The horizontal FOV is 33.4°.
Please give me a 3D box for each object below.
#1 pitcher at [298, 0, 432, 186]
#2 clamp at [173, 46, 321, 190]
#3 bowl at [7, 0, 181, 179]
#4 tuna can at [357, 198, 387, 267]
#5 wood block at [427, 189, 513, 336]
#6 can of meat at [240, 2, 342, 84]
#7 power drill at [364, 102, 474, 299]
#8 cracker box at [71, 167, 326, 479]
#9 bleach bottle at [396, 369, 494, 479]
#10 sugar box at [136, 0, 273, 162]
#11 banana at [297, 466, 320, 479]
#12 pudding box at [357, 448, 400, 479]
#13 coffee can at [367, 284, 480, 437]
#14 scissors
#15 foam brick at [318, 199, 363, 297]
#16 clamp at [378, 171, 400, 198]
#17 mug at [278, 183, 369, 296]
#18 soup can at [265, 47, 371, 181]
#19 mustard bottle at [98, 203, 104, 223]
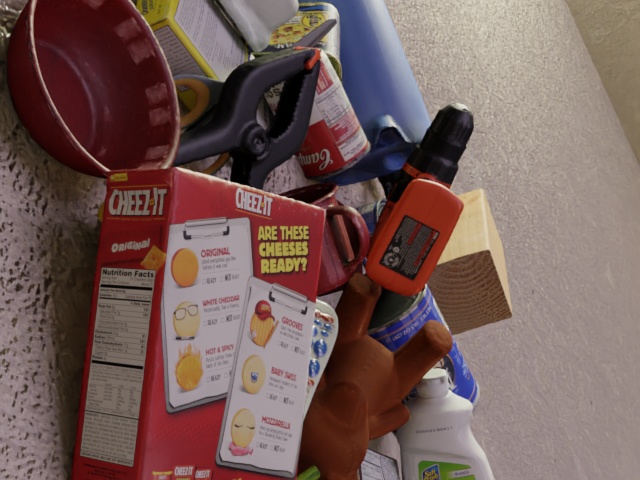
[{"bbox_3d":[0.029,-0.184,1.148,0.144,0.149,0.243,-8,78,-50],"label":"pitcher"},{"bbox_3d":[-0.069,-0.082,0.861,0.164,0.036,0.210,42,71,-44],"label":"clamp"},{"bbox_3d":[-0.166,-0.107,0.747,0.162,0.055,0.162,44,37,-47],"label":"bowl"},{"bbox_3d":[0.069,-0.001,1.202,0.086,0.034,0.086,44,36,-47],"label":"tuna can"},{"bbox_3d":[0.171,0.024,1.288,0.206,0.090,0.091,-75,144,-67],"label":"wood block"},{"bbox_3d":[-0.029,-0.184,1.034,0.057,0.102,0.084,85,5,-49],"label":"can of meat"},{"bbox_3d":[0.096,-0.035,0.999,0.057,0.184,0.187,25,15,0],"label":"power drill"},{"bbox_3d":[-0.078,0.071,0.715,0.163,0.072,0.214,14,80,-54],"label":"cracker box"},{"bbox_3d":[0.133,0.245,1.036,0.068,0.102,0.251,-105,-174,-77],"label":"bleach bottle"},{"bbox_3d":[-0.096,-0.151,0.940,0.176,0.048,0.093,55,28,-40],"label":"sugar box"},{"bbox_3d":[-0.023,0.270,0.797,0.037,0.069,0.198,119,-34,-71],"label":"banana"},{"bbox_3d":[0.044,0.250,0.978,0.090,0.039,0.113,35,42,-54],"label":"pudding box"},{"bbox_3d":[0.088,0.118,1.080,0.140,0.103,0.102,62,27,-22],"label":"coffee can"},{"bbox_3d":[-0.069,-0.140,0.890,0.096,0.016,0.201,42,74,-29],"label":"scissors"},{"bbox_3d":[0.007,0.007,1.041,0.051,0.053,0.078,36,43,-53],"label":"foam brick"},{"bbox_3d":[0.086,-0.073,1.255,0.171,0.039,0.120,67,-22,14],"label":"clamp"},{"bbox_3d":[-0.006,0.001,0.948,0.093,0.117,0.081,-37,113,-52],"label":"mug"},{"bbox_3d":[-0.005,-0.115,0.973,0.102,0.069,0.068,62,26,-22],"label":"soup can"},{"bbox_3d":[-0.098,0.030,0.794,0.191,0.058,0.096,48,51,-43],"label":"mustard bottle"}]
